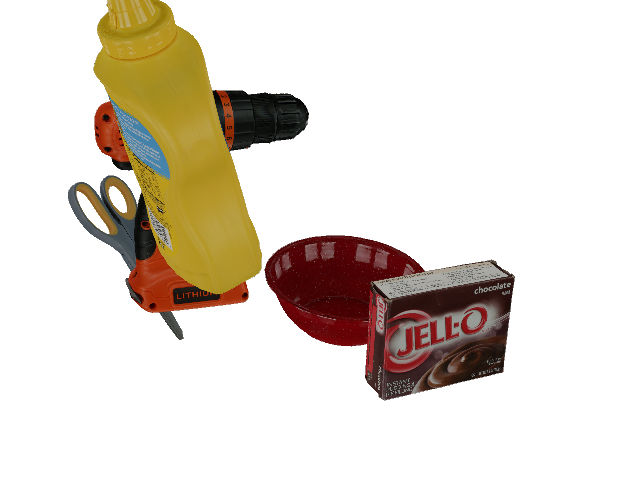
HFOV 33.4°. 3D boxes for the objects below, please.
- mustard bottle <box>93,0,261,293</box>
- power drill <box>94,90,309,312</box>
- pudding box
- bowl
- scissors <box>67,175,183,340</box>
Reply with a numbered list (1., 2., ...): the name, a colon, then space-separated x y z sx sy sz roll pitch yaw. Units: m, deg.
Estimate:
1. mustard bottle: -0.086 -0.063 0.613 0.058 0.191 0.096 -28 45 -15
2. power drill: -0.100 -0.037 0.923 0.184 0.188 0.057 -5 20 -19
3. pudding box: 0.092 0.068 0.835 0.113 0.090 0.039 -11 30 -23
4. bowl: 0.024 0.056 1.054 0.162 0.055 0.162 4 29 -2
5. scissors: -0.199 0.009 1.175 0.016 0.201 0.096 -27 21 33
